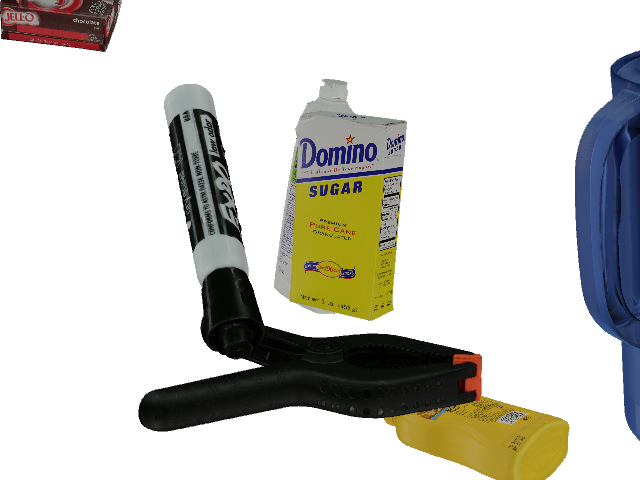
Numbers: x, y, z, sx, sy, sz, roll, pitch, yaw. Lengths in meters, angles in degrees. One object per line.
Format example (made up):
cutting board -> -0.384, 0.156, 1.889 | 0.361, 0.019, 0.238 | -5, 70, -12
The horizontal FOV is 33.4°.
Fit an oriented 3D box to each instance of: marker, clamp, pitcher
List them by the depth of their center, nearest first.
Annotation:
marker -> -0.038, -0.009, 0.366 | 0.020, 0.121, 0.020 | -9, -42, -8
pitcher -> 0.229, 0.011, 0.627 | 0.149, 0.243, 0.144 | 2, 22, 16
clamp -> -0.002, 0.082, 0.701 | 0.210, 0.036, 0.164 | -1, 16, 1

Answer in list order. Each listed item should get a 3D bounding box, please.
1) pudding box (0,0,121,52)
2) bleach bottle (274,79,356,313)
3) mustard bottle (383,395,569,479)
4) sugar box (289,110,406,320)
pudding box -> -0.222, -0.209, 0.930 | 0.090, 0.039, 0.113 | 7, 35, -5
bleach bottle -> 0.006, -0.052, 1.194 | 0.067, 0.251, 0.103 | -7, 22, -40
mustard bottle -> 0.129, 0.174, 1.009 | 0.192, 0.058, 0.096 | 13, 20, 40
sugar box -> 0.023, -0.024, 0.959 | 0.093, 0.176, 0.048 | 10, 17, 32
